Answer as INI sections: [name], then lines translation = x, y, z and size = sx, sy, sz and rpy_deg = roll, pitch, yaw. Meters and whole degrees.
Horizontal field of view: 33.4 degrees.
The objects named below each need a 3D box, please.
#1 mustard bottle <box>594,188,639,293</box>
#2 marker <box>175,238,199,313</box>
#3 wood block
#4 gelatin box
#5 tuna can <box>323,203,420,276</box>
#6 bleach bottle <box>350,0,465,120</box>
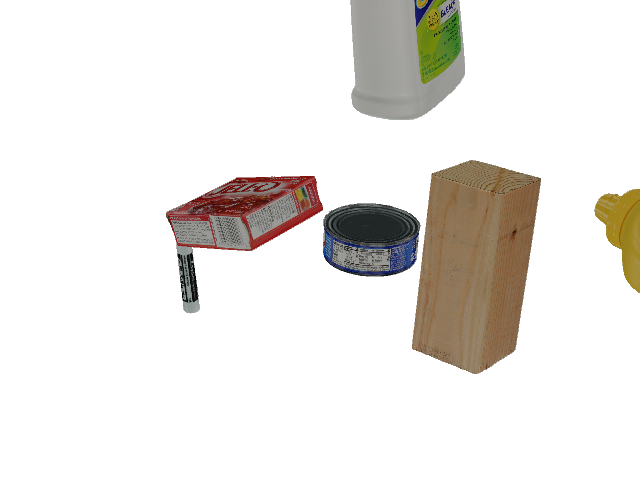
[mustard bottle]
translation = 0.242, 0.014, 0.643
size = 0.096, 0.058, 0.192
rpy_deg = -24, 35, -25
[marker]
translation = -0.151, 0.028, 1.203
size = 0.020, 0.121, 0.020
rpy_deg = -2, 31, 1
[wood block]
translation = 0.170, 0.027, 1.171
size = 0.090, 0.206, 0.090
rpy_deg = 19, 25, 34
[gelatin box]
translation = -0.055, -0.021, 0.761
size = 0.073, 0.030, 0.089
rpy_deg = -30, 22, -38
[tuna can]
translation = 0.045, -0.001, 0.947
size = 0.086, 0.034, 0.086
rpy_deg = 1, 25, -1
[bleach bottle]
translation = 0.056, -0.222, 0.779
size = 0.068, 0.251, 0.102
rpy_deg = 14, 39, 32
